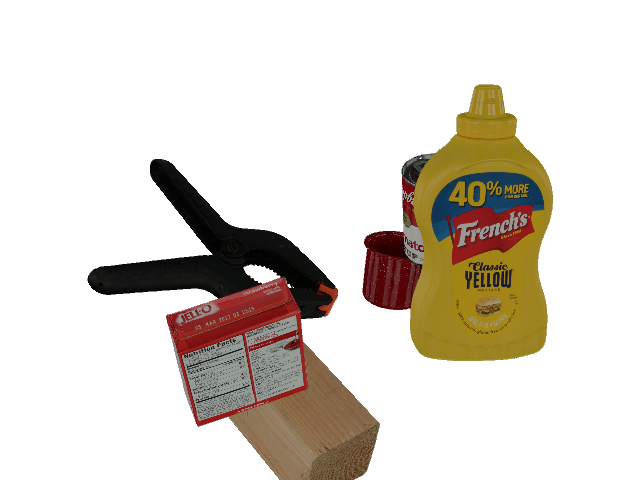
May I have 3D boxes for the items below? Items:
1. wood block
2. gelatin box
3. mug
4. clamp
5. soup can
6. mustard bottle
[{"bbox_3d":[-0.040,0.173,1.158,0.090,0.090,0.206,-22,50,-32],"label":"wood block"},{"bbox_3d":[-0.048,0.066,0.630,0.073,0.030,0.089,-18,-38,-11],"label":"gelatin box"},{"bbox_3d":[0.111,0.045,1.445,0.117,0.081,0.093,19,26,28],"label":"mug"},{"bbox_3d":[-0.089,0.023,0.933,0.210,0.036,0.164,27,46,2],"label":"clamp"},{"bbox_3d":[0.119,-0.030,1.108,0.068,0.102,0.068,-3,35,2],"label":"soup can"},{"bbox_3d":[0.114,-0.013,0.749,0.096,0.192,0.058,-1,16,-4],"label":"mustard bottle"}]
